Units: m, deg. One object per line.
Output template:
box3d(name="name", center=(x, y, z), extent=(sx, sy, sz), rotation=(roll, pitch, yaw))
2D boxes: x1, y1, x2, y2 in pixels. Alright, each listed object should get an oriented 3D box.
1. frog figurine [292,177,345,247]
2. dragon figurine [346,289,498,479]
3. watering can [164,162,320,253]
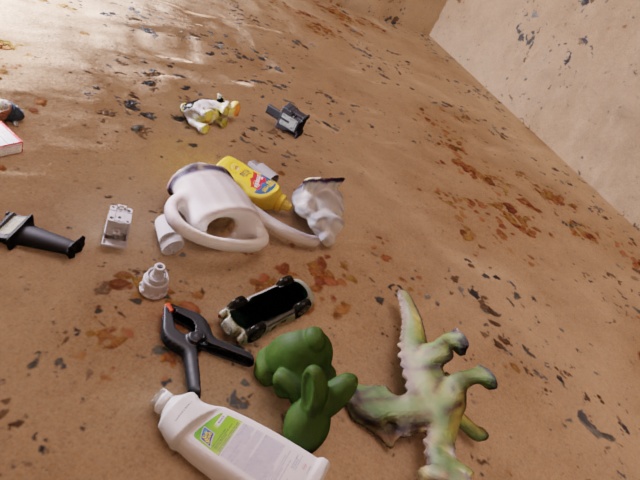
box3d(name="frog figurine", center=(0.004, -0.060, 1.192), extent=(0.122, 0.160, 0.137), rotation=(-12, -8, 33))
box3d(name="dragon figurine", center=(0.153, 0.246, 0.893), extent=(0.243, 0.119, 0.418), rotation=(-5, 37, -26))
box3d(name="watering can", center=(-0.169, -0.054, 1.058), extent=(0.347, 0.102, 0.228), rotation=(4, 39, -46))
